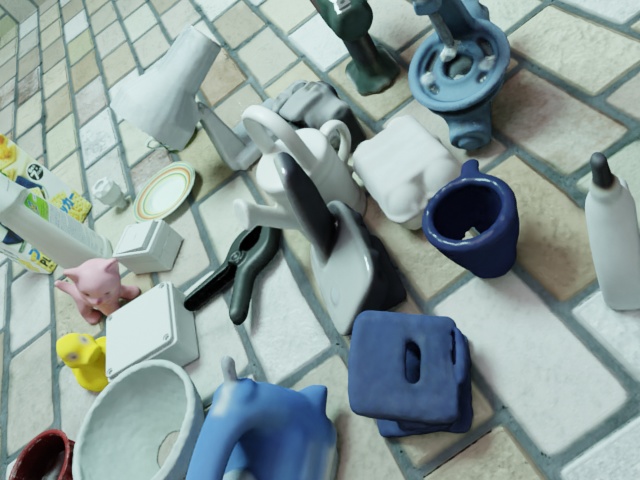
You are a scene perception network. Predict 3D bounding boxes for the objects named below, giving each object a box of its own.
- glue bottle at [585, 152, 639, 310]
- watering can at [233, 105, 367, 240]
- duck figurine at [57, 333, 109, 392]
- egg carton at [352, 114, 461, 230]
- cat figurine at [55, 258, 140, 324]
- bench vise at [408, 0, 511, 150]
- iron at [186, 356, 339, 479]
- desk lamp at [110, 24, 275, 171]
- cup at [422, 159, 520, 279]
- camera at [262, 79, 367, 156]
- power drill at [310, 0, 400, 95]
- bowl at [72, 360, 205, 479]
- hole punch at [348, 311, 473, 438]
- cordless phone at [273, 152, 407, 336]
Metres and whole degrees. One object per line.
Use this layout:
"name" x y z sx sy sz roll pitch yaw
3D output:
"glue bottle" 0.240 -0.013 0.469 0.037 0.174 0.078 -8 52 30
"watering can" -0.031 -0.081 0.695 0.100 0.195 0.173 3 58 36
"duck figurine" -0.320 0.157 0.781 0.104 0.086 0.077 3 58 36
"egg carton" 0.106 -0.084 0.694 0.107 0.070 0.150 -36 43 5
"cat figurine" -0.331 0.068 0.837 0.127 0.118 0.067 -9 52 29
"bench vise" 0.150 -0.243 0.682 0.121 0.220 0.207 -22 46 19
"iron" -0.075 0.237 0.506 0.118 0.142 0.258 -8 52 30
"desk lamp" -0.179 -0.205 0.884 0.203 0.214 0.117 -43 43 -3
"cup" 0.162 -0.015 0.581 0.091 0.095 0.118 -11 51 28
"camera" -0.031 -0.159 0.826 0.137 0.101 0.142 -46 44 -6
"power drill" 0.033 -0.326 0.838 0.075 0.209 0.229 -33 44 8
"bowl" -0.189 0.225 0.643 0.167 0.075 0.167 -18 47 22
"hole punch" 0.085 0.118 0.529 0.100 0.091 0.108 -14 49 26
"cordless phone" 0.006 0.002 0.609 0.094 0.186 0.147 -34 44 7
